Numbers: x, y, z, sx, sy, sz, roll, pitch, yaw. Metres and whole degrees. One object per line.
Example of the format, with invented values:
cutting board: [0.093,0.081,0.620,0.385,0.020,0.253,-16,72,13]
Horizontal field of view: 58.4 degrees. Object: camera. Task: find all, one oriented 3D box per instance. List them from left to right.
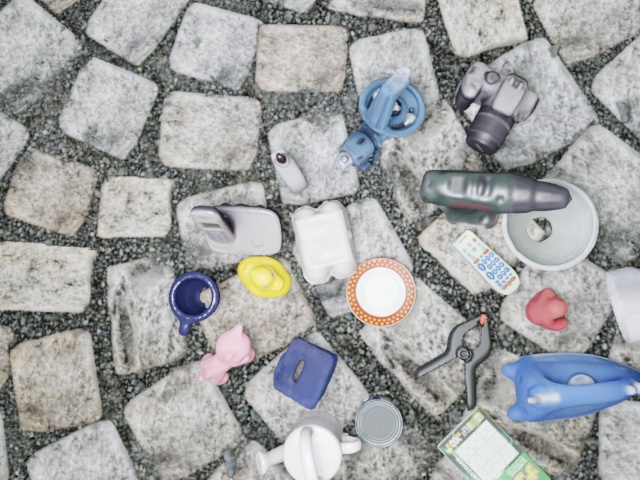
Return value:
camera: [0.312,-0.239,1.055,0.143,0.101,0.137,28,87,7]

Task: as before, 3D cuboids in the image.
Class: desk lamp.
desk lamp: [0.558,0.092,0.945,0.203,0.213,0.118,-13,83,3]

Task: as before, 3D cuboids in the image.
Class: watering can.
watering can: [-0.019,0.364,0.970,0.173,0.194,0.101,-32,82,1]

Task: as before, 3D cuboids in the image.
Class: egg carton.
egg carton: [0.010,0.004,1.068,0.107,0.069,0.150,-14,83,3]

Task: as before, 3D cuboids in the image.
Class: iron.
iron: [0.451,0.252,0.973,0.258,0.141,0.119,-7,83,4]

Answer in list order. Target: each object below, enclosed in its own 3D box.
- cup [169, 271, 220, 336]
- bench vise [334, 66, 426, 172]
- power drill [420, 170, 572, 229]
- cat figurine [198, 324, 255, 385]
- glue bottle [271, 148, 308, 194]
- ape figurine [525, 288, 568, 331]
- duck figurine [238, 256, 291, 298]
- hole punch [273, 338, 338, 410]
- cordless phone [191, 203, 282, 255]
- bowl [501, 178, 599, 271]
cup: [-0.226,0.119,1.061,0.091,0.095,0.118,15,85,6]
bench vise: [0.113,-0.207,1.007,0.121,0.220,0.207,24,86,7]
power drill: [0.285,-0.072,0.985,0.229,0.208,0.076,7,85,5]
cat figurine: [-0.170,0.210,1.036,0.128,0.118,0.067,-42,82,-1]
glue bottle: [-0.061,-0.133,1.036,0.037,0.173,0.078,-35,82,0]
ape figurine: [0.409,0.123,1.014,0.076,0.092,0.078,-3,84,4]
duck figurine: [-0.108,0.068,1.062,0.104,0.086,0.077,26,87,7]
hole punch: [-0.030,0.240,1.036,0.101,0.091,0.109,22,86,7]
cordless phone: [-0.148,-0.025,1.025,0.147,0.185,0.094,-1,84,5]
bowl: [0.407,-0.024,1.038,0.167,0.075,0.167,0,84,4]
